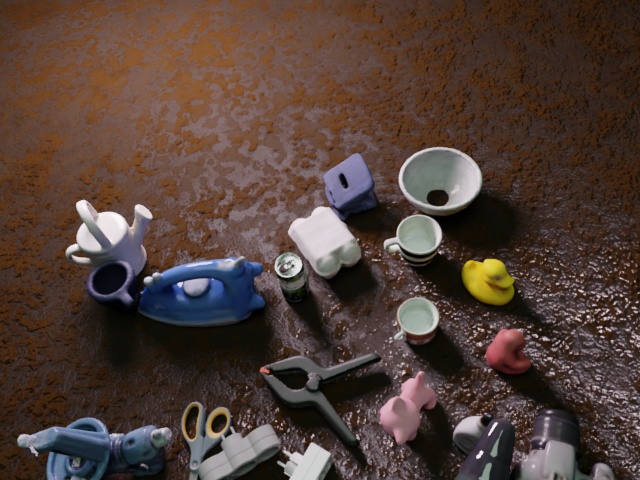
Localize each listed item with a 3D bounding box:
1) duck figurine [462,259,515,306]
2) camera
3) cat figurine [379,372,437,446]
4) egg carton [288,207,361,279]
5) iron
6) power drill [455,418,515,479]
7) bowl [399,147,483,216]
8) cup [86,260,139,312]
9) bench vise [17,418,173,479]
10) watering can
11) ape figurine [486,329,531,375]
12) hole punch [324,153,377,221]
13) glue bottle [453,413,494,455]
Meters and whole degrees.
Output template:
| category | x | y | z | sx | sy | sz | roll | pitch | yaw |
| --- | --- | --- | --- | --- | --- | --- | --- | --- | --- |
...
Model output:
| category | x | y | z | sx | sy | sz | roll | pitch | yaw |
| --- | --- | --- | --- | --- | --- | --- | --- | --- | --- |
| duck figurine | 0.313 | 0.065 | 1.059 | 0.104 | 0.086 | 0.078 | 36 | 67 | 26 |
| camera | 0.371 | 0.332 | 0.864 | 0.143 | 0.101 | 0.137 | 13 | 59 | 15 |
| cat figurine | 0.139 | 0.271 | 0.924 | 0.067 | 0.118 | 0.128 | 25 | 63 | 22 |
| egg carton | 0.011 | 0.004 | 1.147 | 0.107 | 0.069 | 0.150 | -31 | 58 | -13 |
| iron | -0.239 | 0.087 | 1.078 | 0.258 | 0.142 | 0.118 | -9 | 56 | 1 |
| power drill | 0.205 | 0.376 | 0.790 | 0.075 | 0.209 | 0.230 | 19 | 61 | 19 |
| bowl | 0.248 | -0.109 | 1.190 | 0.167 | 0.075 | 0.167 | -3 | 56 | 5 |
| cup | -0.383 | 0.106 | 1.112 | 0.092 | 0.095 | 0.117 | -41 | 61 | -19 |
| bench vise | -0.349 | 0.315 | 0.892 | 0.207 | 0.220 | 0.121 | -29 | 58 | -12 |
| watering can | -0.419 | -0.011 | 1.134 | 0.100 | 0.194 | 0.173 | 32 | 66 | 25 |
| ape figurine | 0.324 | 0.184 | 0.975 | 0.076 | 0.092 | 0.078 | -5 | 56 | 4 |
| hole punch | 0.061 | -0.113 | 1.206 | 0.101 | 0.091 | 0.108 | -18 | 56 | -5 |
| glue bottle | 0.244 | 0.292 | 0.863 | 0.078 | 0.173 | 0.037 | 36 | 68 | 27 |
